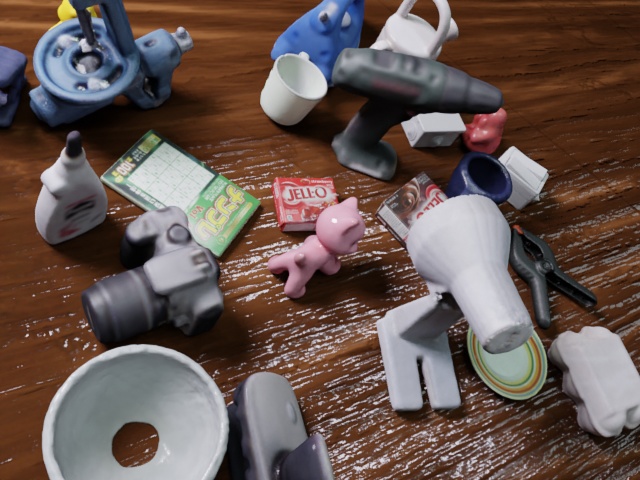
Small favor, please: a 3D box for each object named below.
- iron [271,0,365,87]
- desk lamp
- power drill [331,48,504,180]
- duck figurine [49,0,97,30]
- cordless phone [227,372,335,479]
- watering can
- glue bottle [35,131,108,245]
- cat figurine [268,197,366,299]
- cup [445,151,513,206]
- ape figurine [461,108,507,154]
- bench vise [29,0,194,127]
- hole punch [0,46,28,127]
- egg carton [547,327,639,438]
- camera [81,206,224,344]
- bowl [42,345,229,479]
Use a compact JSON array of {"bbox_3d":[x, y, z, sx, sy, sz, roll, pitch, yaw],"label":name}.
[{"bbox_3d":[0.028,-0.367,0.936,0.118,0.141,0.259,33,54,-3],"label":"iron"},{"bbox_3d":[0.160,0.080,0.690,0.118,0.213,0.203,3,61,-22],"label":"desk lamp"},{"bbox_3d":[0.112,-0.180,0.823,0.230,0.208,0.075,18,56,-13],"label":"power drill"},{"bbox_3d":[-0.326,-0.284,0.767,0.078,0.086,0.104,9,59,-18],"label":"duck figurine"},{"bbox_3d":[-0.029,0.192,0.560,0.094,0.185,0.147,-8,65,-27],"label":"cordless phone"},{"bbox_3d":[0.150,-0.324,0.932,0.101,0.194,0.173,40,54,2],"label":"watering can"},{"bbox_3d":[-0.264,-0.059,0.610,0.037,0.173,0.078,47,55,8],"label":"glue bottle"},{"bbox_3d":[0.007,0.003,0.727,0.128,0.117,0.067,-34,79,-34],"label":"cat figurine"},{"bbox_3d":[0.226,-0.068,0.878,0.091,0.095,0.118,45,54,6],"label":"cup"},{"bbox_3d":[0.284,-0.192,0.977,0.076,0.092,0.078,48,55,8],"label":"ape figurine"},{"bbox_3d":[-0.254,-0.248,0.695,0.121,0.219,0.208,39,54,2],"label":"bench vise"},{"bbox_3d":[-0.413,-0.205,0.680,0.109,0.091,0.101,11,58,-18],"label":"hole punch"},{"bbox_3d":[0.395,0.198,0.813,0.107,0.069,0.150,-7,65,-27],"label":"egg carton"},{"bbox_3d":[-0.189,0.043,0.628,0.137,0.100,0.143,-21,72,-32],"label":"camera"},{"bbox_3d":[-0.179,0.193,0.562,0.168,0.074,0.167,11,58,-18],"label":"bowl"}]
